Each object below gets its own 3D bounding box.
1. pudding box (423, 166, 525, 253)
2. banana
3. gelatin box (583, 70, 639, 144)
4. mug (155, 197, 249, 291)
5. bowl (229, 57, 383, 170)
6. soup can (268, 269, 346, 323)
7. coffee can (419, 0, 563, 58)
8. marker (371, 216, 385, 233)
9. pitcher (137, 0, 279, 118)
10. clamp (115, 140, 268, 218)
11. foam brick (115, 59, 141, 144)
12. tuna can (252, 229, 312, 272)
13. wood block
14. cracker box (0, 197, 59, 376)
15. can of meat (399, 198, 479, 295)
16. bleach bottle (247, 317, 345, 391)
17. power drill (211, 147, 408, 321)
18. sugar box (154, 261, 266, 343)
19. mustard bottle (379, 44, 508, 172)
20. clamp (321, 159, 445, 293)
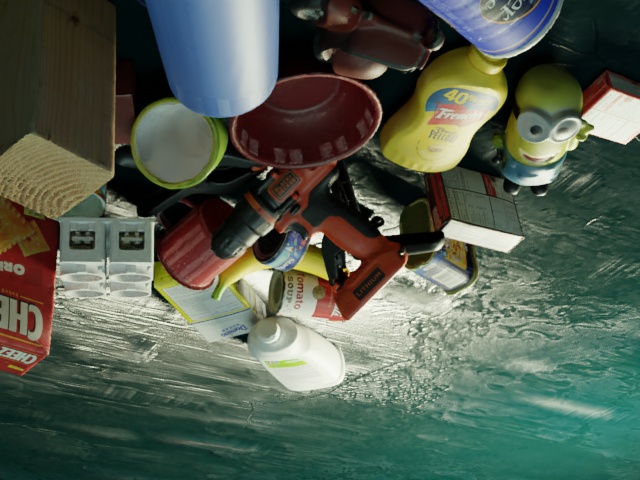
[{"bbox_3d":[0.184,-0.039,1.280,0.113,0.090,0.039,12,142,-25],"label":"pudding box"},{"bbox_3d":[-0.050,0.032,1.376,0.197,0.037,0.070,-5,108,-22],"label":"banana"},{"bbox_3d":[0.331,-0.148,1.196,0.089,0.030,0.073,13,143,-25],"label":"gelatin box"},{"bbox_3d":[-0.147,-0.007,1.293,0.082,0.093,0.117,-38,99,31],"label":"mug"},{"bbox_3d":[-0.018,-0.142,1.122,0.162,0.055,0.162,-7,149,-5],"label":"bowl"},{"bbox_3d":[-0.012,0.073,1.436,0.102,0.068,0.069,7,144,-18],"label":"soup can"},{"bbox_3d":[0.139,-0.241,0.962,0.103,0.103,0.140,-31,139,32],"label":"coffee can"},{"bbox_3d":[0.073,0.007,1.396,0.020,0.020,0.121,-5,146,-2],"label":"marker"},{"bbox_3d":[-0.105,-0.224,0.945,0.145,0.149,0.243,-21,151,-11],"label":"pitcher"},{"bbox_3d":[-0.148,-0.082,1.212,0.171,0.039,0.120,-17,151,6],"label":"clamp"},{"bbox_3d":[-0.215,-0.142,1.102,0.053,0.051,0.078,-2,146,-4],"label":"foam brick"},{"bbox_3d":[-0.046,-0.007,1.297,0.033,0.086,0.086,20,138,-31],"label":"tuna can"},{"bbox_3d":[-0.245,-0.137,0.965,0.090,0.206,0.090,-30,139,31],"label":"wood block"},{"bbox_3d":[-0.376,0.023,1.175,0.164,0.213,0.072,23,137,-36],"label":"cracker box"},{"bbox_3d":[0.147,0.007,1.334,0.058,0.102,0.083,-31,137,34],"label":"can of meat"},{"bbox_3d":[-0.037,0.155,1.507,0.102,0.068,0.250,-11,159,8],"label":"bleach bottle"},{"bbox_3d":[-0.008,0.001,1.215,0.187,0.057,0.184,45,101,-2],"label":"power drill"},{"bbox_3d":[-0.145,0.076,1.441,0.093,0.048,0.176,-15,149,12],"label":"sugar box"},{"bbox_3d":[0.144,-0.150,1.138,0.096,0.058,0.192,10,142,-20],"label":"mustard bottle"},{"bbox_3d":[0.045,-0.005,1.302,0.164,0.036,0.210,42,144,3],"label":"clamp"}]
